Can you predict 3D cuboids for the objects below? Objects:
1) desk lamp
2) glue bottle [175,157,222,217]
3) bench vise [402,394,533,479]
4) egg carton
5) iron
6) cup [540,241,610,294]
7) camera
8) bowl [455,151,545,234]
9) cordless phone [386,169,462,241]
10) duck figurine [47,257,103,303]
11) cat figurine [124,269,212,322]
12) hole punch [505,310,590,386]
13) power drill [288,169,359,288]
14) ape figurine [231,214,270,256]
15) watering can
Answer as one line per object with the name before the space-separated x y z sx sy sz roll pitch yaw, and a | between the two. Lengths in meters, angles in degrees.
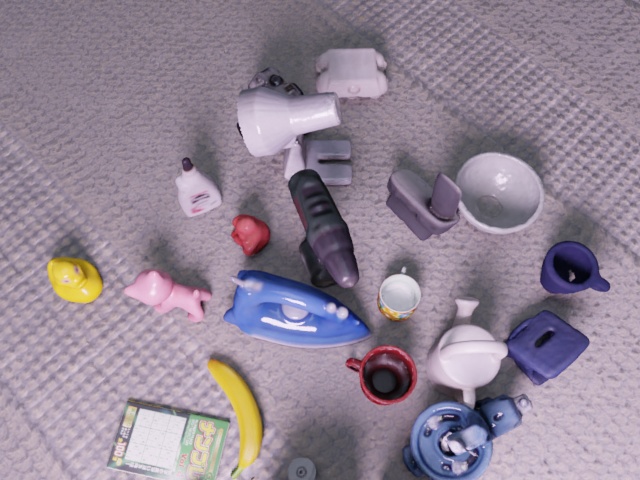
desk lamp | -0.039 -0.194 1.049 0.203 0.213 0.118 -1 68 -1
glue bottle | -0.226 -0.100 1.030 0.078 0.173 0.037 -27 70 -11
bench vise | 0.223 0.275 0.854 0.208 0.220 0.121 -42 73 -16
egg carton | 0.065 -0.342 1.188 0.150 0.069 0.107 -2 68 -1
iron | -0.033 0.112 0.962 0.258 0.141 0.119 13 68 5
cup | 0.441 0.065 1.010 0.117 0.095 0.092 31 71 12
camera | -0.105 -0.258 1.135 0.137 0.101 0.143 -36 72 -14
bowl | 0.329 -0.078 1.079 0.167 0.075 0.167 0 68 0
cordless phone | 0.192 -0.092 1.024 0.094 0.185 0.147 -42 74 -16
duck figurine | -0.442 0.061 1.009 0.104 0.086 0.077 32 71 12
cat figurine | -0.261 0.087 0.983 0.127 0.118 0.067 10 68 4
hole punch | 0.376 0.178 0.965 0.109 0.091 0.101 -37 72 -14
power drill | 0.009 0.003 0.971 0.075 0.208 0.229 -20 69 -8
ape figurine | -0.130 -0.016 1.040 0.076 0.092 0.078 -3 68 -1
watering can | 0.231 0.178 0.908 0.101 0.194 0.172 -17 69 -7
